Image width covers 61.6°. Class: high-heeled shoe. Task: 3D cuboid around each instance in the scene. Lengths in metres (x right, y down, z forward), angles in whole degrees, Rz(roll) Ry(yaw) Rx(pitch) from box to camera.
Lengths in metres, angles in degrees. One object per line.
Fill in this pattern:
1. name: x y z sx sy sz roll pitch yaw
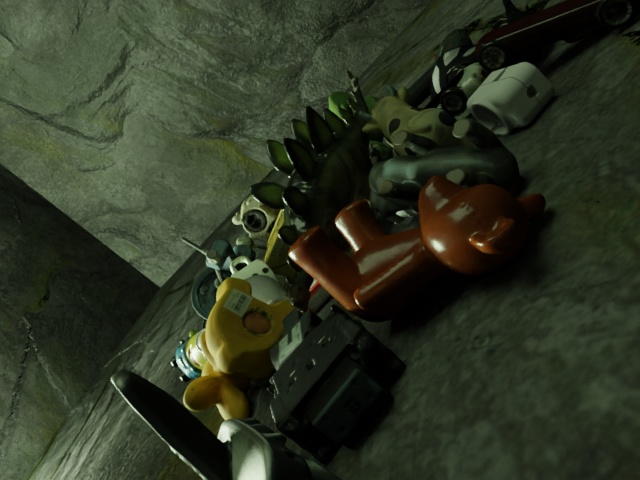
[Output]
1. high-heeled shoe: 0.250 -0.251 0.825 0.248 0.086 0.145 120 150 -55

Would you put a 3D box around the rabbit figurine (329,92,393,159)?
1. rabbit figurine: 0.067 -0.168 0.987 0.159 0.121 0.170 -59 38 34

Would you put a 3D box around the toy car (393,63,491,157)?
1. toy car: 0.179 -0.188 0.822 0.201 0.056 0.073 -44 17 50

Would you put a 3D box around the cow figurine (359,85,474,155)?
1. cow figurine: 0.126 -0.143 0.722 0.085 0.127 0.195 -44 17 6

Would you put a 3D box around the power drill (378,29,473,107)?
1. power drill: 0.213 -0.312 1.052 0.207 0.086 0.232 -34 21 25

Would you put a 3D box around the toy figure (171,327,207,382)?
1. toy figure: -0.193 0.186 0.926 0.180 0.082 0.089 -38 18 46

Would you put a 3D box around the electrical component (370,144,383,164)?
1. electrical component: 0.079 -0.110 0.879 0.078 0.045 0.102 -16 60 39

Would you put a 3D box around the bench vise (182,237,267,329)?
1. bench vise: -0.170 0.063 1.014 0.240 0.129 0.223 84 -152 -60

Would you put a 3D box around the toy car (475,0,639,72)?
1. toy car: 0.285 -0.256 0.641 0.202 0.053 0.089 -10 31 38

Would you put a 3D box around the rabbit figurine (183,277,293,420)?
1. rabbit figurine: -0.109 0.163 0.711 0.162 0.122 0.173 -78 15 -45

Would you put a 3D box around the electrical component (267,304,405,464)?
1. electrical component: 0.011 0.127 0.487 0.115 0.058 0.134 -52 13 -5

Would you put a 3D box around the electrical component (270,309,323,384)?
1. electrical component: -0.020 0.123 0.615 0.075 0.047 0.119 -47 13 5

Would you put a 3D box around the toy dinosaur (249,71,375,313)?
1. toy dinosaur: 0.023 -0.085 0.736 0.105 0.198 0.471 -31 24 36

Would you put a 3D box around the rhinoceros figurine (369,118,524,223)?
1. rhinoceros figurine: 0.121 -0.066 0.577 0.190 0.112 0.073 -7 70 52

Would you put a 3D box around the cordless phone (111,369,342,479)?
1. cordless phone: -0.080 0.161 0.408 0.089 0.184 0.147 -49 12 -21

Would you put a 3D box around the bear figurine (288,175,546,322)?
1. bear figurine: 0.084 -0.006 0.478 0.120 0.132 0.196 -34 -7 -44

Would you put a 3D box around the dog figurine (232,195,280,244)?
1. dog figurine: -0.090 -0.073 1.155 0.191 0.172 0.121 -90 7 -71

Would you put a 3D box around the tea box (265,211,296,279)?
1. tea box: -0.052 -0.005 0.982 0.170 0.068 0.098 -98 30 -75

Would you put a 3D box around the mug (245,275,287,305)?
1. mug: -0.087 0.110 0.805 0.109 0.080 0.107 -47 21 -12
